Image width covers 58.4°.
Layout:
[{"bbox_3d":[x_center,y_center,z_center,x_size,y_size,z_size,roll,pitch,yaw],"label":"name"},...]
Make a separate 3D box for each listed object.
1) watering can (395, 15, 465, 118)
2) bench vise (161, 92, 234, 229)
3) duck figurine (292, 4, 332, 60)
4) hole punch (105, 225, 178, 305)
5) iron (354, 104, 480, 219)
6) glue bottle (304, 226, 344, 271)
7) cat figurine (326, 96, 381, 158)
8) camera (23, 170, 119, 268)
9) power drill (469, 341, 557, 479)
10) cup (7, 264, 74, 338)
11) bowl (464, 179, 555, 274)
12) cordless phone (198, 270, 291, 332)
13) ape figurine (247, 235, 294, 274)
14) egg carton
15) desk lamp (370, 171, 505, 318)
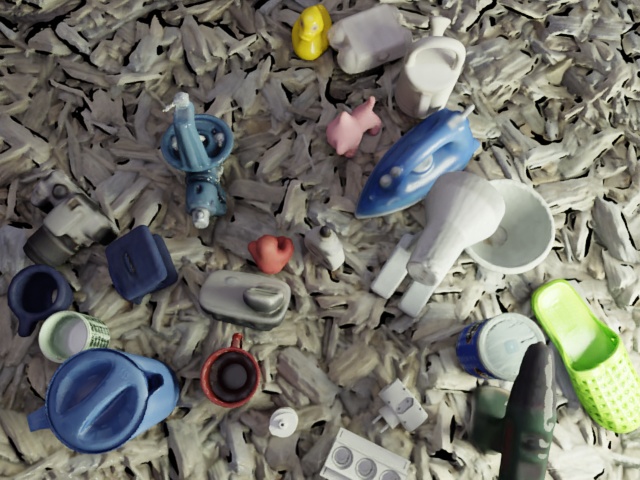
[{"bbox_3d":[0.190,-0.304,0.995,0.101,0.194,0.173,-11,78,-3],"label":"watering can"},{"bbox_3d":[-0.192,-0.135,0.938,0.121,0.220,0.207,-22,79,-5],"label":"bench vise"},{"bbox_3d":[-0.015,-0.402,1.068,0.077,0.086,0.105,20,78,4],"label":"duck figurine"},{"bbox_3d":[-0.306,0.043,0.963,0.101,0.091,0.108,-25,79,-6],"label":"hole punch"},{"bbox_3d":[0.163,-0.134,0.985,0.258,0.141,0.118,-40,81,-9],"label":"iron"},{"bbox_3d":[0.009,0.003,0.935,0.037,0.173,0.078,-43,81,-9],"label":"glue bottle"},{"bbox_3d":[0.056,-0.201,1.009,0.067,0.118,0.128,40,80,8],"label":"cat figurine"},{"bbox_3d":[-0.444,-0.026,0.970,0.143,0.101,0.137,44,80,8],"label":"camera"},{"bbox_3d":[0.291,0.272,0.864,0.075,0.208,0.230,7,78,1],"label":"power drill"},{"bbox_3d":[-0.452,0.105,0.944,0.091,0.095,0.118,13,78,2],"label":"cup"},{"bbox_3d":[0.312,-0.018,0.996,0.167,0.075,0.167,0,78,-1],"label":"bowl"},{"bbox_3d":[-0.123,0.087,0.908,0.147,0.185,0.094,8,78,1],"label":"cordless phone"},{"bbox_3d":[-0.086,0.017,0.972,0.078,0.092,0.076,15,78,2],"label":"ape figurine"},{"bbox_3d":[0.095,-0.374,1.072,0.150,0.069,0.107,-24,79,-6],"label":"egg carton"},{"bbox_3d":[0.186,0.012,0.916,0.118,0.213,0.203,33,79,6],"label":"desk lamp"}]
